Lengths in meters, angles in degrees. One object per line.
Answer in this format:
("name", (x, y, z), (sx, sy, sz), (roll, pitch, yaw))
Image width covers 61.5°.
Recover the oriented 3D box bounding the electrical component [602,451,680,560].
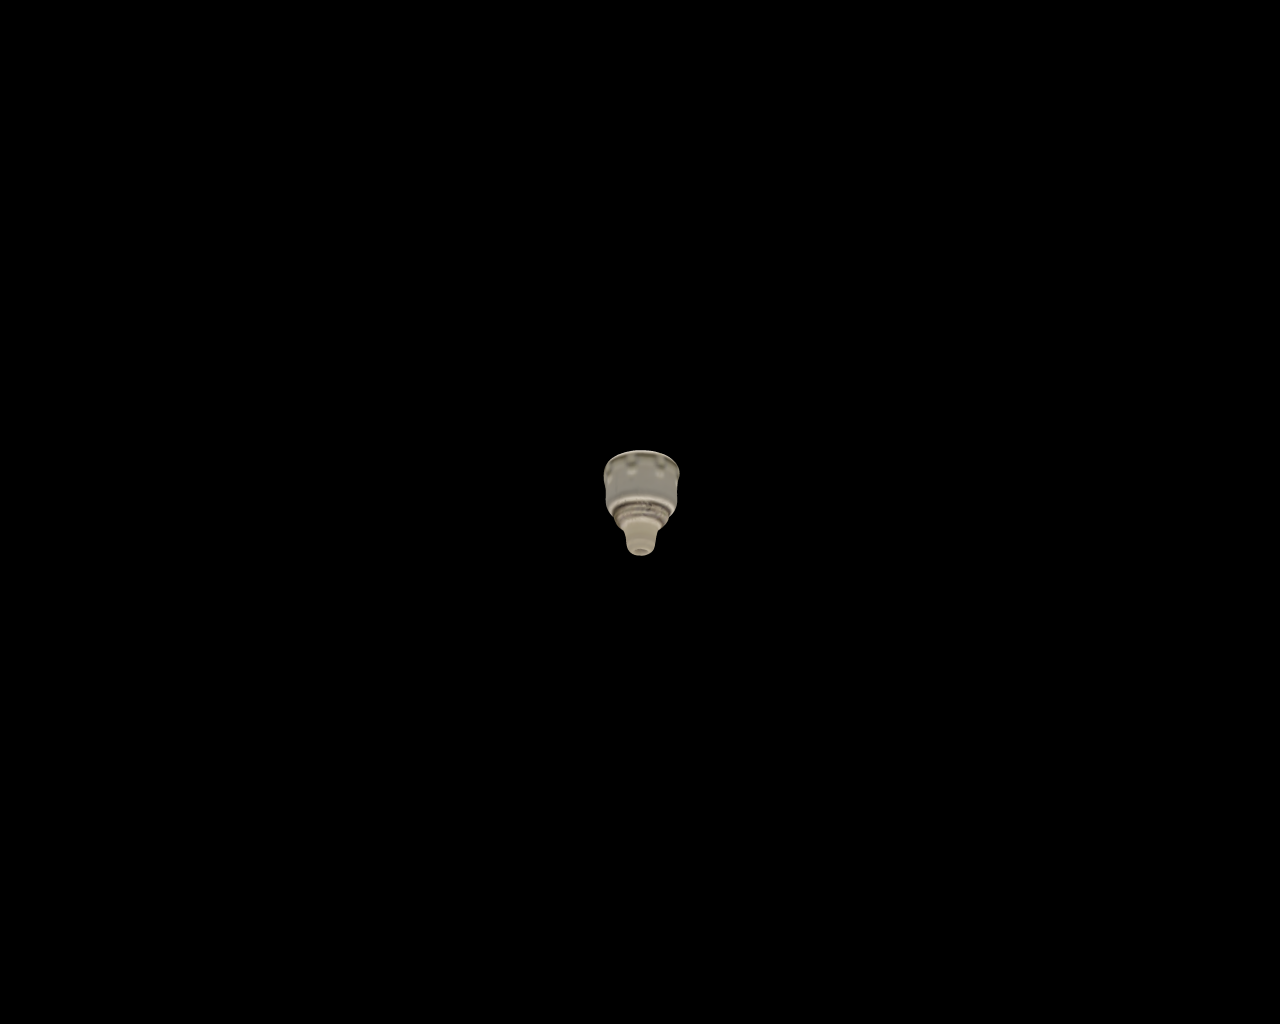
("electrical component", (0.001, -0.003, 0.650), (0.048, 0.062, 0.048), (0, -26, 0))
